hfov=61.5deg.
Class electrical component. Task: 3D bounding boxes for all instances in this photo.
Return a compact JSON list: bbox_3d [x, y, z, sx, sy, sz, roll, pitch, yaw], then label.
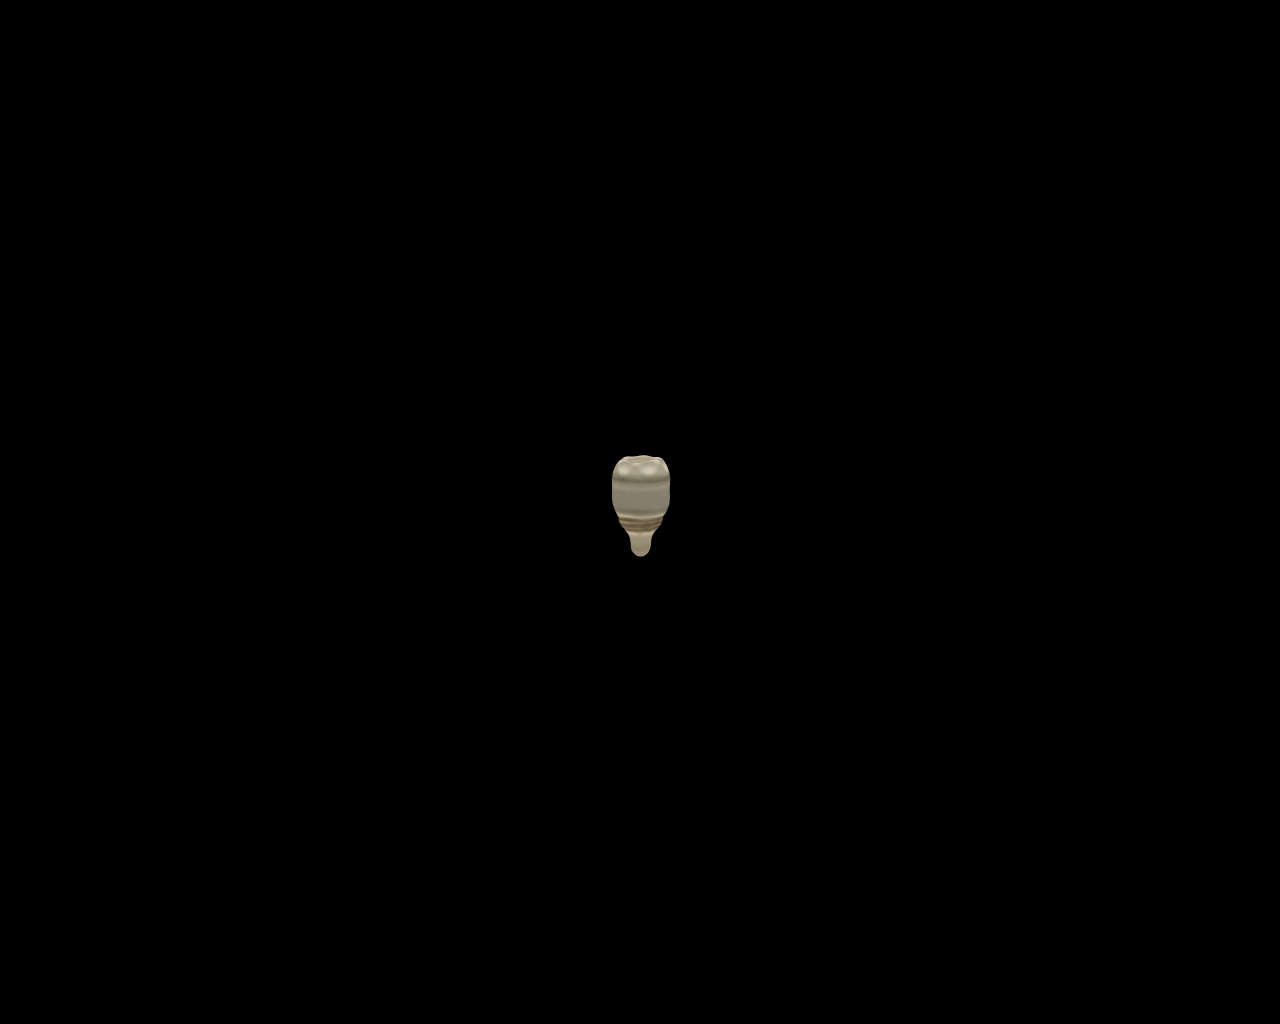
[{"bbox_3d":[0.001,-0.003,0.650,0.035,0.061,0.035,0,11,0],"label":"electrical component"}]
